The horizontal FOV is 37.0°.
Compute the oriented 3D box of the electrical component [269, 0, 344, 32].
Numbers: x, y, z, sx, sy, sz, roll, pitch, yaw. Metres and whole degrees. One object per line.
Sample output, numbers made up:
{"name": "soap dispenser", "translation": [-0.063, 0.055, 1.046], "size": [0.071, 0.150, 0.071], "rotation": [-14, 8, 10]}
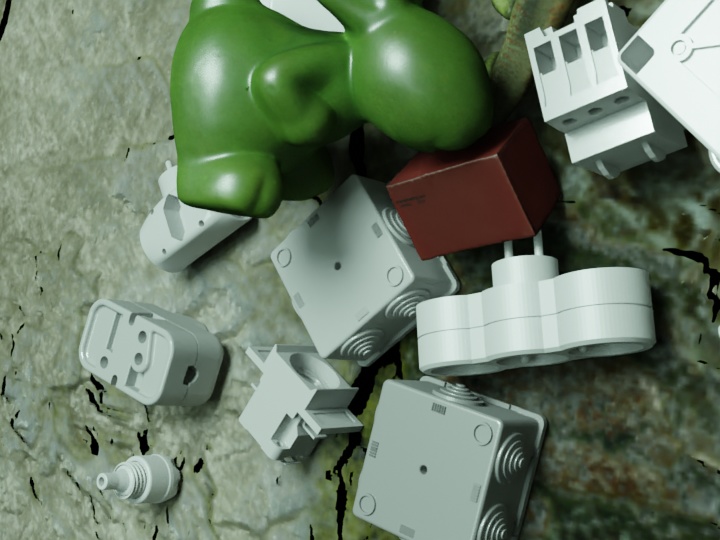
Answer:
{"name": "electrical component", "translation": [-0.010, -0.182, 0.679], "size": [0.100, 0.048, 0.099], "rotation": [4, 85, -2]}

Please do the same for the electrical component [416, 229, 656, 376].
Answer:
{"name": "electrical component", "translation": [0.092, 0.014, 0.595], "size": [0.138, 0.052, 0.073], "rotation": [-13, 73, 36]}

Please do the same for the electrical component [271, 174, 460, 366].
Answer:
{"name": "electrical component", "translation": [0.000, 0.000, 0.670], "size": [0.100, 0.048, 0.099], "rotation": [-42, 61, 26]}

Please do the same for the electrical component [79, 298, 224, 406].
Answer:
{"name": "electrical component", "translation": [-0.146, 0.059, 0.768], "size": [0.095, 0.059, 0.053], "rotation": [22, 97, 38]}

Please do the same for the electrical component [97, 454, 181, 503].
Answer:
{"name": "electrical component", "translation": [-0.159, 0.149, 0.765], "size": [0.035, 0.061, 0.035], "rotation": [-6, 80, 37]}

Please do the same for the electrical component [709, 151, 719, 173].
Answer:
{"name": "electrical component", "translation": [0.209, -0.084, 0.514], "size": [0.054, 0.059, 0.095], "rotation": [11, 91, 38]}

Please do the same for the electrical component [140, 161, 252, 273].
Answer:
{"name": "electrical component", "translation": [-0.122, -0.050, 0.775], "size": [0.077, 0.043, 0.079], "rotation": [-33, 65, 30]}

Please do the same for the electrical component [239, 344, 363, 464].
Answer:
{"name": "electrical component", "translation": [-0.042, 0.087, 0.696], "size": [0.081, 0.042, 0.063], "rotation": [44, 114, 34]}

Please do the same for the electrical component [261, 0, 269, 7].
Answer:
{"name": "electrical component", "translation": [-0.070, -0.124, 0.732], "size": [0.079, 0.063, 0.121], "rotation": [-20, 72, 34]}

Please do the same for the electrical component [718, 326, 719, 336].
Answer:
{"name": "electrical component", "translation": [0.216, 0.022, 0.504], "size": [0.081, 0.043, 0.043], "rotation": [-40, 62, 27]}

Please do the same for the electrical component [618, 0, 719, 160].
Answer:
{"name": "electrical component", "translation": [0.187, -0.092, 0.456], "size": [0.108, 0.056, 0.108], "rotation": [-50, 58, 22]}

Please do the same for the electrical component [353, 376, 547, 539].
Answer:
{"name": "electrical component", "translation": [0.049, 0.114, 0.617], "size": [0.100, 0.048, 0.099], "rotation": [16, 94, 38]}
